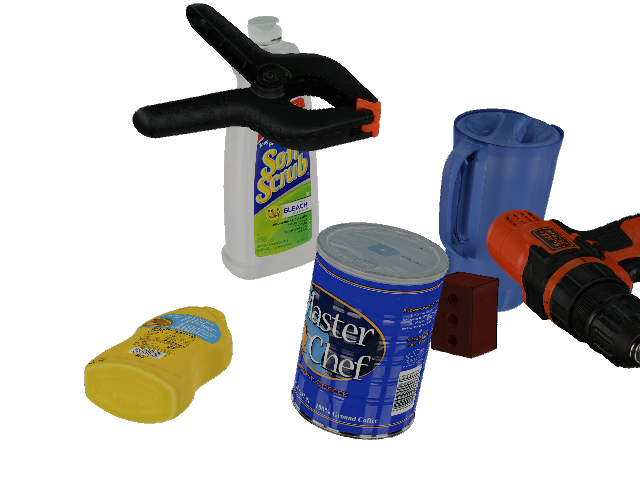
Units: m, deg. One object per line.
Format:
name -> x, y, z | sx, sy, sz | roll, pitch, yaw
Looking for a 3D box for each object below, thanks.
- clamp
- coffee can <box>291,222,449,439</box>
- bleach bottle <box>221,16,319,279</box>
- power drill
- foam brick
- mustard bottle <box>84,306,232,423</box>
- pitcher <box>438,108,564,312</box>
clamp -> -0.039, -0.115, 0.764 | 0.171, 0.120, 0.039 | 9, -25, 1
coffee can -> 0.037, 0.069, 0.839 | 0.102, 0.140, 0.103 | 8, 22, -3
bleach bottle -> -0.055, -0.091, 1.043 | 0.102, 0.251, 0.068 | -16, 31, -24
power drill -> 0.231, 0.017, 0.735 | 0.187, 0.057, 0.184 | -9, 28, -16
foam brick -> 0.150, 0.077, 1.109 | 0.053, 0.078, 0.051 | 10, 17, 39
mustard bottle -> -0.139, 0.108, 1.027 | 0.096, 0.058, 0.191 | 9, 20, 18
pitcher -> 0.213, -0.033, 1.339 | 0.149, 0.243, 0.145 | 3, 26, -1
